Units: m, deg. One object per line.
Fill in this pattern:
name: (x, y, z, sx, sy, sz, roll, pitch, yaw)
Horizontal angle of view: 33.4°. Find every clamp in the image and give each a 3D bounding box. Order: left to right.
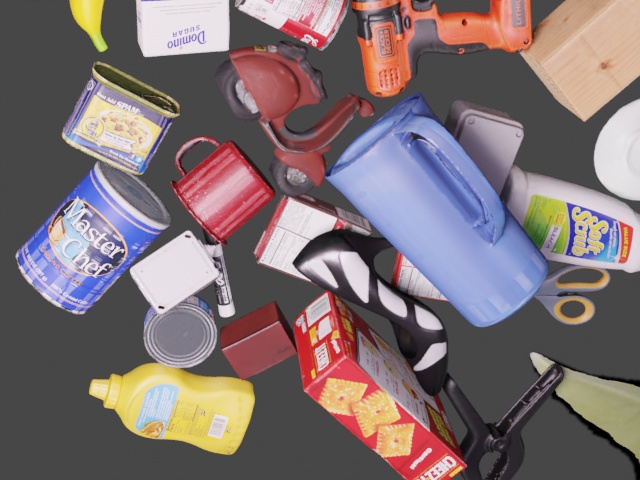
clamp: (0.234, 0.249, 1.382, 0.164, 0.036, 0.210, -8, 117, -12)

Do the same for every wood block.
wood block: (0.328, -0.239, 1.156, 0.206, 0.090, 0.090, -41, 114, 9)

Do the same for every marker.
marker: (-0.118, 0.033, 1.243, 0.020, 0.020, 0.121, -11, 114, -4)

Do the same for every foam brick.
foam brick: (-0.073, 0.120, 1.270, 0.078, 0.051, 0.053, -26, 116, 3)

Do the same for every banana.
banana: (-0.201, -0.290, 1.083, 0.069, 0.037, 0.198, 24, 110, -37)

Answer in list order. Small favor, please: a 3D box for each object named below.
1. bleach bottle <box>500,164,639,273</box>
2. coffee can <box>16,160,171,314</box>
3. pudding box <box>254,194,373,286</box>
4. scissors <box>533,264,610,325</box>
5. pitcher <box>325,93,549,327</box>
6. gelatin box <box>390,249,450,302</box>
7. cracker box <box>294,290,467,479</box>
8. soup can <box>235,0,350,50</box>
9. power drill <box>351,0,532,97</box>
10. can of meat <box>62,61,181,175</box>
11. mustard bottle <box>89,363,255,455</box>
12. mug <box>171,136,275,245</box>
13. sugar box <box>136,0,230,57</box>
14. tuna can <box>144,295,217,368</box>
bleach bottle: (0.321, -0.019, 1.266, 0.250, 0.068, 0.103, 9, 111, -15)
coffee can: (-0.246, -0.004, 1.161, 0.102, 0.103, 0.140, 40, 103, -22)
pudding box: (-0.008, 0.001, 1.236, 0.113, 0.039, 0.090, 22, 109, -16)
scissors: (0.258, 0.073, 1.321, 0.202, 0.016, 0.096, -10, 119, 2)
pitcher: (0.133, -0.028, 1.126, 0.145, 0.149, 0.243, -39, 100, 21)
gelatin box: (0.134, 0.032, 1.273, 0.089, 0.030, 0.073, 9, 112, -5)
cracker box: (0.065, 0.179, 1.255, 0.072, 0.164, 0.213, -41, 113, 12)
soup can: (-0.028, -0.250, 1.108, 0.102, 0.068, 0.068, 23, 108, -17)
power drill: (0.127, -0.255, 1.137, 0.187, 0.057, 0.184, -10, 118, -1)
can of meat: (-0.213, -0.128, 1.138, 0.102, 0.057, 0.084, 26, 109, -18)
mustard bottle: (-0.181, 0.197, 1.282, 0.191, 0.058, 0.096, 15, 116, -15)
mug: (-0.110, -0.064, 1.173, 0.081, 0.093, 0.117, -40, 77, 4)
sugar box: (-0.138, -0.274, 1.069, 0.093, 0.048, 0.176, -7, 129, -16)
tuna can: (-0.165, 0.106, 1.259, 0.086, 0.034, 0.086, -3, 114, -8)
